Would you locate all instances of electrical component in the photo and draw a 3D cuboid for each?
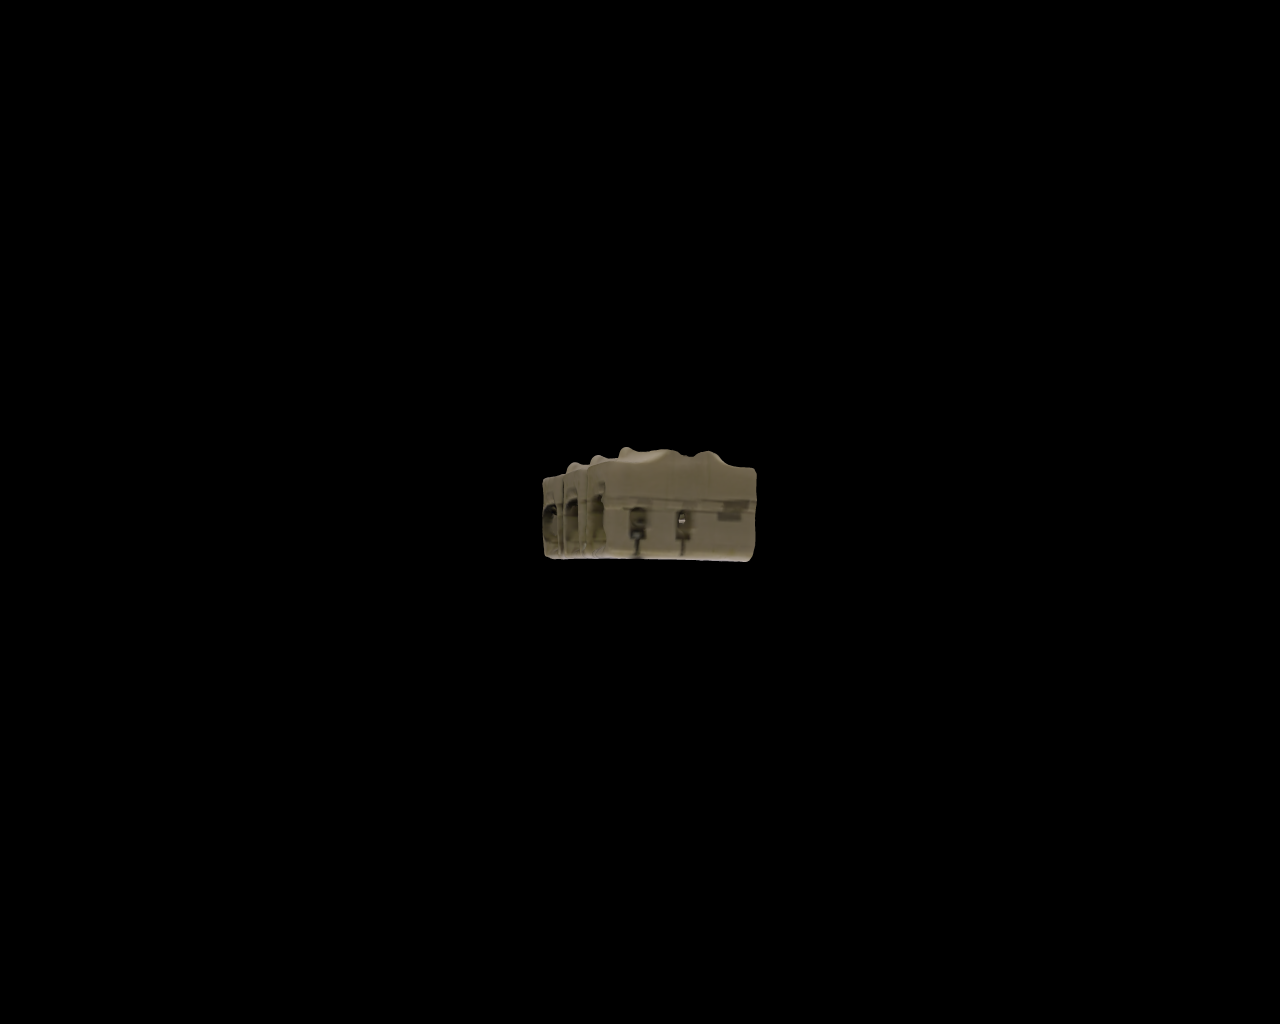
[{"bbox_3d":[0.001,-0.003,0.650,0.089,0.061,0.150,1,-2,-19],"label":"electrical component"}]
